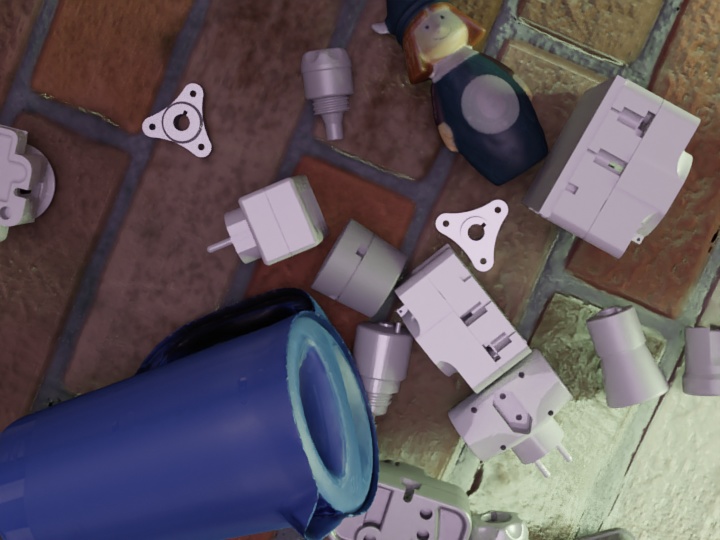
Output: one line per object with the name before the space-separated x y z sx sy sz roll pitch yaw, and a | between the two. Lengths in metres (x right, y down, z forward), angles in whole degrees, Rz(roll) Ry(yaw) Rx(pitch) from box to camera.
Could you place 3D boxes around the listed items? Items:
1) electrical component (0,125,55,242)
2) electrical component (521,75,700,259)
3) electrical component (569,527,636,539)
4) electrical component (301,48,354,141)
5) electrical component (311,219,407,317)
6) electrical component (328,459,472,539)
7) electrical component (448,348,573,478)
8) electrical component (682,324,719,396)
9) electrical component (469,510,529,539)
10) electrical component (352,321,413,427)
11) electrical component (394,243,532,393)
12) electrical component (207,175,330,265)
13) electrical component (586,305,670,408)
electrical component | -0.246 -0.060 0.747 0.058 0.057 0.078 14 97 2
electrical component | 0.155 -0.063 0.673 0.062 0.150 0.089 29 97 1
electrical component | 0.171 0.246 0.754 0.078 0.057 0.113 -17 95 5
electrical component | -0.021 -0.120 0.737 0.035 0.035 0.061 -6 98 4
electrical component | 0.000 0.000 0.739 0.047 0.055 0.055 30 97 -4
electrical component | 0.028 0.170 0.753 0.095 0.059 0.053 18 97 2
electrical component | 0.115 0.108 0.749 0.077 0.043 0.079 -37 93 7
electrical component | 0.241 0.061 0.738 0.040 0.040 0.046 -3 90 4
electrical component | 0.098 0.205 0.761 0.043 0.043 0.062 -3 97 4
electrical component | 0.013 0.071 0.753 0.040 0.040 0.078 10 97 3
electrical component | 0.067 0.035 0.740 0.056 0.050 0.089 -39 93 6
electrical component | -0.067 -0.028 0.725 0.076 0.083 0.047 -22 95 6
electrical component | 0.181 0.057 0.741 0.044 0.044 0.065 -19 90 6
